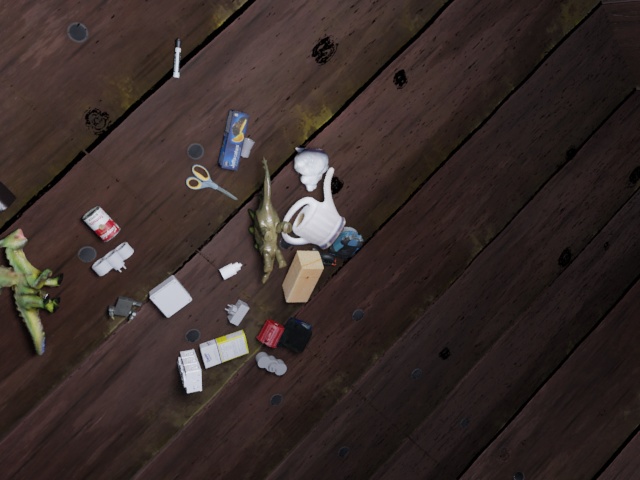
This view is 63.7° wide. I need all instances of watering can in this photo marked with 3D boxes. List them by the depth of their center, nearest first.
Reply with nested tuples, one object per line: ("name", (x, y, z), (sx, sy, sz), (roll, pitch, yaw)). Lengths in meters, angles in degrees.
("watering can", (0.006, -0.099, 1.959), (0.222, 0.106, 0.343), (31, 111, -28))

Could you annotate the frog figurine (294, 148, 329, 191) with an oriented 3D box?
("frog figurine", (-0.034, -0.259, 1.904), (0.138, 0.123, 0.159), (-3, 97, -43))

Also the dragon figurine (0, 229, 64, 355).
("dragon figurine", (-0.973, 0.168, 1.644), (0.242, 0.123, 0.407), (14, 99, -9))
